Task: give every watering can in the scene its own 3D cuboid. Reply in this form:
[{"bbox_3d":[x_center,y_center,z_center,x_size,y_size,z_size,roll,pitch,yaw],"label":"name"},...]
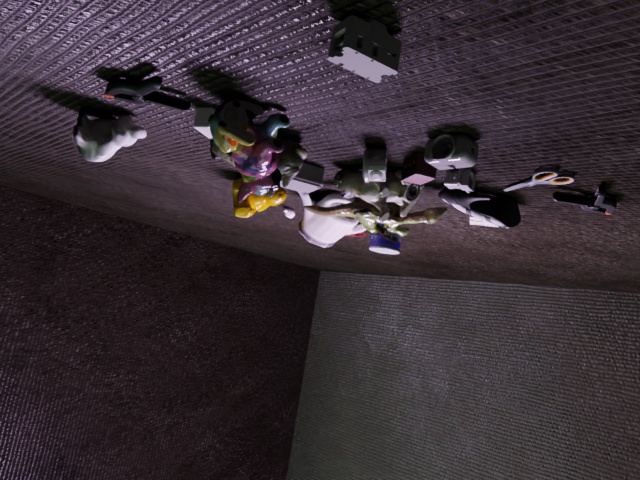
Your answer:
[{"bbox_3d":[0.005,-0.084,1.672,0.345,0.106,0.220,20,136,-28],"label":"watering can"}]

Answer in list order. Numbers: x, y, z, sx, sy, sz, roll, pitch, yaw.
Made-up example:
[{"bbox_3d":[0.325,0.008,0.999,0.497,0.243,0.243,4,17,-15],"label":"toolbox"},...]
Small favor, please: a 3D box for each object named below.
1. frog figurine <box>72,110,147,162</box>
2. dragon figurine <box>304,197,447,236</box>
[{"bbox_3d":[-0.500,-0.247,1.244,0.159,0.120,0.140,3,-156,-12],"label":"frog figurine"},{"bbox_3d":[0.144,-0.080,1.446,0.410,0.122,0.242,3,177,5],"label":"dragon figurine"}]
